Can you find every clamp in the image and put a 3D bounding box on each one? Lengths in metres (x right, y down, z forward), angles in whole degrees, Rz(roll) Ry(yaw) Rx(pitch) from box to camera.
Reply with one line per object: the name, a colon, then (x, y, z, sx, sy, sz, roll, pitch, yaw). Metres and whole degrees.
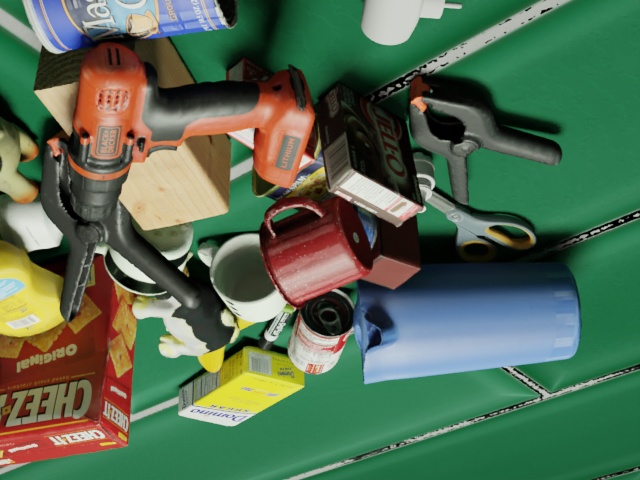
clamp: (0.134, -0.093, 1.018, 0.171, 0.039, 0.120, 30, 130, -29)
clamp: (-0.208, -0.010, 1.047, 0.165, 0.036, 0.210, -1, 118, 19)

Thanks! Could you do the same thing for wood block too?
wood block: (-0.157, -0.107, 0.943, 0.090, 0.091, 0.206, -11, 144, 14)

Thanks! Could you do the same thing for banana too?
banana: (-0.111, 0.114, 1.305, 0.069, 0.037, 0.198, 34, 139, -16)

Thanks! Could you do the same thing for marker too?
marker: (-0.052, 0.103, 1.316, 0.020, 0.020, 0.121, 10, 144, -16)

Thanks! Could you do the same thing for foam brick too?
foam brick: (0.069, 0.003, 1.121, 0.051, 0.078, 0.053, 17, 143, -26)

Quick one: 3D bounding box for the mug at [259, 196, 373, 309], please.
mug: (-0.007, 0.001, 1.016, 0.082, 0.093, 0.117, -23, 128, 18)

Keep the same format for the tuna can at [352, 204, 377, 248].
tuna can: (0.017, -0.003, 1.104, 0.033, 0.086, 0.086, 30, 135, -35)

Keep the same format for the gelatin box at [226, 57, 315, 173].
gelatin box: (-0.044, -0.111, 0.955, 0.089, 0.073, 0.030, 29, 135, -35)

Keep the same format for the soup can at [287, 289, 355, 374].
soup can: (0.000, 0.111, 1.285, 0.068, 0.068, 0.102, 5, 146, -9)

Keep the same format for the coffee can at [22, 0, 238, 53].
coffee can: (-0.140, -0.200, 0.797, 0.140, 0.103, 0.103, -6, 145, 8)

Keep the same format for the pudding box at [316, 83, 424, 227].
pudding box: (0.045, -0.078, 0.971, 0.089, 0.113, 0.039, 24, 134, -33)

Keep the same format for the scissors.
scissors: (0.140, -0.017, 1.147, 0.201, 0.016, 0.096, 17, 142, -24)

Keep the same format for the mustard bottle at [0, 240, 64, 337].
mustard bottle: (-0.333, 0.041, 1.078, 0.096, 0.058, 0.191, -16, 154, 11)

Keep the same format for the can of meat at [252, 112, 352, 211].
can of meat: (-0.003, -0.068, 1.034, 0.083, 0.057, 0.102, 23, 140, -34)

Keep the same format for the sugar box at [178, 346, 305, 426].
sugar box: (-0.107, 0.198, 1.422, 0.093, 0.048, 0.177, 18, 142, -30)

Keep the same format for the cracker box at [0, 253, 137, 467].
cracker box: (-0.290, 0.128, 1.173, 0.164, 0.213, 0.072, -12, 145, 16)

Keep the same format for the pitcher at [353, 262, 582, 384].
pitcher: (0.158, 0.084, 1.193, 0.243, 0.149, 0.145, -4, 139, 1)

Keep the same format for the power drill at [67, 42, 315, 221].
power drill: (-0.108, -0.079, 0.862, 0.187, 0.057, 0.185, -3, 145, -19)

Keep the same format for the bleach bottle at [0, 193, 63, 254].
bleach bottle: (-0.365, -0.001, 1.122, 0.251, 0.068, 0.102, -11, 148, 9)
